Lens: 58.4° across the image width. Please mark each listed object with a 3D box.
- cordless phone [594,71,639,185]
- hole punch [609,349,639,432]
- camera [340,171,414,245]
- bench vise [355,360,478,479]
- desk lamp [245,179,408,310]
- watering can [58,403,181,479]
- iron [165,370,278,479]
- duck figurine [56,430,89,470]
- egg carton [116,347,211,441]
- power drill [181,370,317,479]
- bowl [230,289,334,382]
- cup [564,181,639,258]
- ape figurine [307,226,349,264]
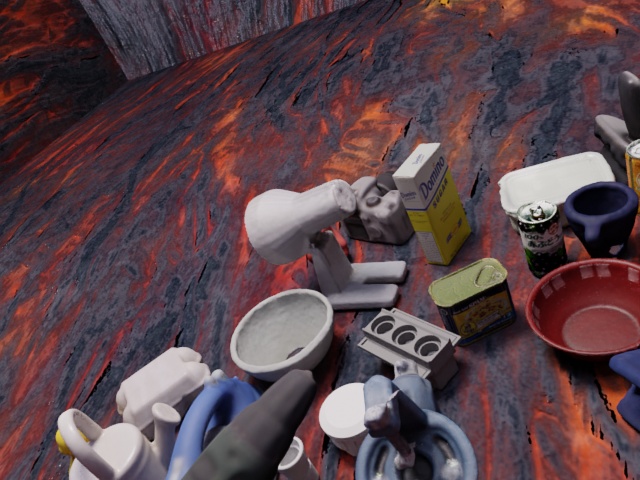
[{"bbox_3d":[0.477,-0.187,0.881,0.094,0.185,0.147,-21,32,9],"label":"cordless phone"},{"bbox_3d":[0.360,0.147,0.571,0.101,0.091,0.108,-32,32,-9],"label":"hole punch"},{"bbox_3d":[0.115,-0.074,1.059,0.142,0.101,0.137,10,47,44],"label":"camera"},{"bbox_3d":[0.077,0.195,0.582,0.121,0.220,0.207,-27,32,-1],"label":"bench vise"},{"bbox_3d":[0.008,0.003,0.916,0.202,0.214,0.118,-6,37,29],"label":"desk lamp"},{"bbox_3d":[-0.257,0.278,0.727,0.100,0.194,0.173,9,46,43],"label":"watering can"},{"bbox_3d":[-0.130,0.252,0.723,0.118,0.142,0.258,-16,33,17],"label":"iron"},{"bbox_3d":[-0.355,0.311,0.854,0.078,0.086,0.104,-41,35,-22],"label":"duck figurine"},{"bbox_3d":[-0.243,0.237,0.896,0.150,0.069,0.107,-36,33,-15],"label":"egg carton"},{"bbox_3d":[-0.058,0.269,0.583,0.230,0.209,0.075,-40,34,-21],"label":"power drill"},{"bbox_3d":[-0.047,0.156,0.867,0.167,0.075,0.167,-18,33,13],"label":"bowl"},{"bbox_3d":[0.384,-0.011,0.779,0.091,0.095,0.118,0,40,36],"label":"cup"},{"bbox_3d":[0.011,0.004,1.029,0.077,0.092,0.076,-4,38,32],"label":"ape figurine"}]
